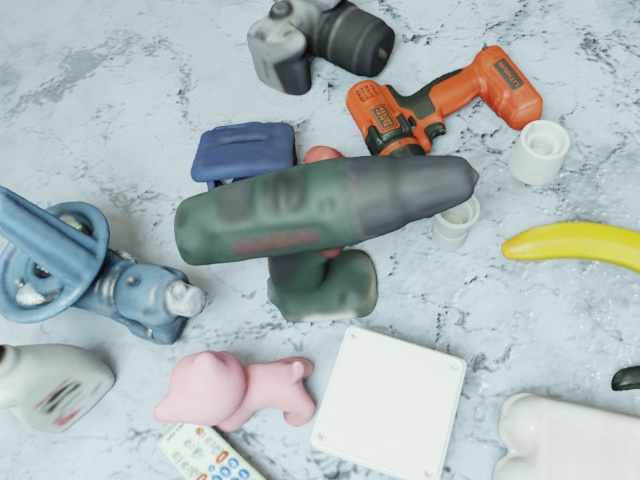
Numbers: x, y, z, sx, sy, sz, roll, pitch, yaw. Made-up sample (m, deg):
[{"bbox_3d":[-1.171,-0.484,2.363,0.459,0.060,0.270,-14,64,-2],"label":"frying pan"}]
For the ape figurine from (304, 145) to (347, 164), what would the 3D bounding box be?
[{"bbox_3d":[0.006,-0.065,0.586,0.076,0.092,0.078,28,69,16],"label":"ape figurine"}]

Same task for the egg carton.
[{"bbox_3d":[0.216,0.188,0.462,0.150,0.069,0.107,10,65,8],"label":"egg carton"}]

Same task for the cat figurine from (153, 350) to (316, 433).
[{"bbox_3d":[-0.070,0.123,0.485,0.128,0.118,0.067,-9,64,0],"label":"cat figurine"}]

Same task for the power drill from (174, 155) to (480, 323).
[{"bbox_3d":[0.004,0.002,0.489,0.229,0.208,0.075,-6,64,1],"label":"power drill"}]

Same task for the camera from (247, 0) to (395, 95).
[{"bbox_3d":[0.007,-0.241,0.667,0.136,0.101,0.143,32,70,18],"label":"camera"}]

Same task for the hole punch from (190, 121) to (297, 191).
[{"bbox_3d":[-0.079,-0.085,0.602,0.108,0.091,0.101,-6,64,1],"label":"hole punch"}]

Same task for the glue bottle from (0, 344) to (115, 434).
[{"bbox_3d":[-0.234,0.113,0.470,0.037,0.173,0.078,36,72,19],"label":"glue bottle"}]

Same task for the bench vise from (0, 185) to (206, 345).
[{"bbox_3d":[-0.205,0.008,0.493,0.207,0.220,0.121,-2,64,3],"label":"bench vise"}]
